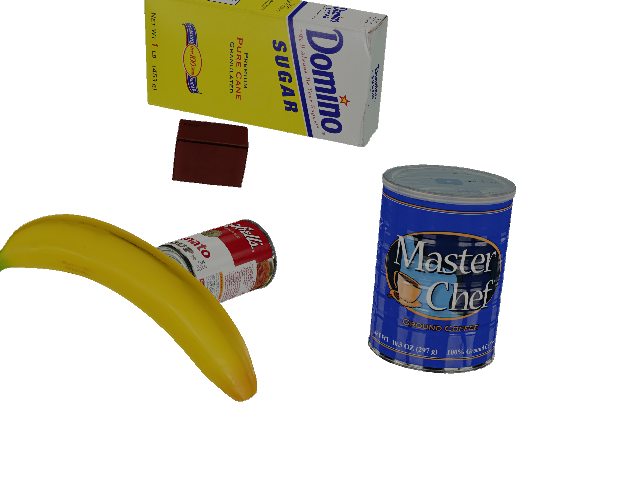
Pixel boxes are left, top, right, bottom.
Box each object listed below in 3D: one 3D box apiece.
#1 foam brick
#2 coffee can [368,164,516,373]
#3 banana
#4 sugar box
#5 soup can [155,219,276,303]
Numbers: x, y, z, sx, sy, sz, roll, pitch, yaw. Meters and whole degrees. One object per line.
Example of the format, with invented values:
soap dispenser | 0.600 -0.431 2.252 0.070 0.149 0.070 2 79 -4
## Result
foam brick | -0.119 -0.095 1.164 0.078 0.051 0.053 6 30 -6
coffee can | 0.094 0.020 0.838 0.103 0.140 0.103 4 16 -1
banana | -0.120 0.032 0.679 0.198 0.070 0.037 26 27 6
sugar box | -0.042 -0.132 0.792 0.176 0.093 0.048 13 34 16
soup can | -0.099 0.025 0.976 0.069 0.068 0.102 0 13 44
